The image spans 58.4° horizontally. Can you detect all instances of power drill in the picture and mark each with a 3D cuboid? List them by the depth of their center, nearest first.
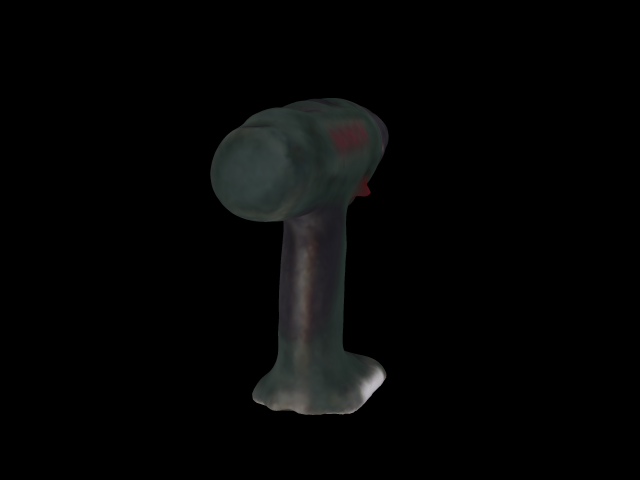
[{"bbox_3d":[0.004,0.001,0.400,0.075,0.208,0.230,1,2,20],"label":"power drill"}]
